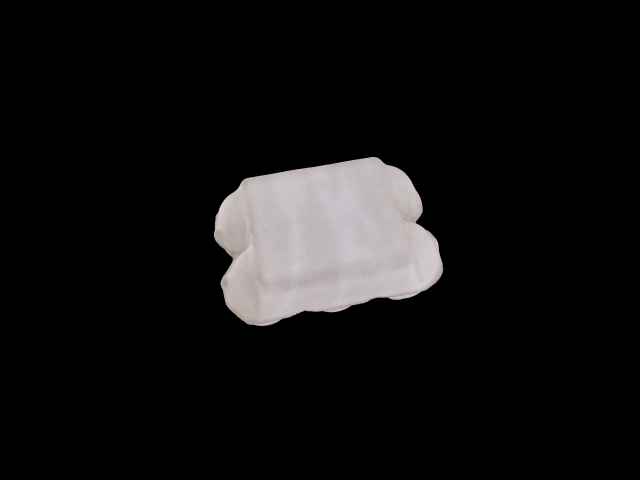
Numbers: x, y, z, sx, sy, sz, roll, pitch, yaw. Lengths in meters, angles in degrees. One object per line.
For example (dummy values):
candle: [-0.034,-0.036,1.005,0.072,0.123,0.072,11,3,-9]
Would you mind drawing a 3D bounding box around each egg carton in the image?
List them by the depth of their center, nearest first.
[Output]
egg carton: [0.004,0.001,0.400,0.150,0.069,0.107,-11,60,-6]
